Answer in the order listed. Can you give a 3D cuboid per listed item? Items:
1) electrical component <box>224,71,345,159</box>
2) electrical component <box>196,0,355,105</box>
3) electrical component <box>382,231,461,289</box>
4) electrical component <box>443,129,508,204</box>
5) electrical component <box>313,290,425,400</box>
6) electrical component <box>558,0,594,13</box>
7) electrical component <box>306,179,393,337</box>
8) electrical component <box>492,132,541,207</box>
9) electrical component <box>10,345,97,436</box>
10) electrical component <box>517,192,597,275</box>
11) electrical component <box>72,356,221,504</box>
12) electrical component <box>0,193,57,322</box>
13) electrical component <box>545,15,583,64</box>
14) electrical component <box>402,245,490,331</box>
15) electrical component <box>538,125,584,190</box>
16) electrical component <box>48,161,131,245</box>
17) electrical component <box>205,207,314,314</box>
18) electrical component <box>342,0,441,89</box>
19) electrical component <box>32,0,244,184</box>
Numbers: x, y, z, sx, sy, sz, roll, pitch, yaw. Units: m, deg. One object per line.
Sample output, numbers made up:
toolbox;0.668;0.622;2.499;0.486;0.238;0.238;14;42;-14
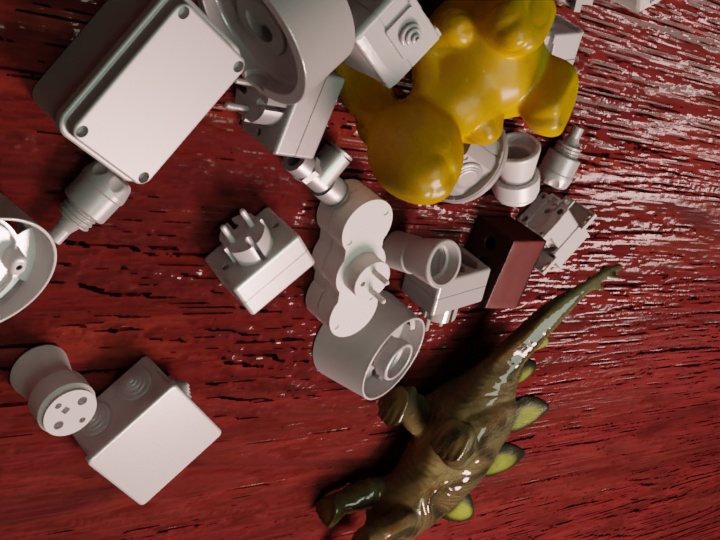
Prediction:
electrical component;-0.062;-0.121;0.764;0.077;0.047;0.065;2;120;-45
electrical component;-0.050;-0.168;0.693;0.060;0.108;0.108;-40;142;-21
electrical component;0.051;-0.012;0.950;0.044;0.065;0.044;-16;114;-40
electrical component;0.078;-0.100;0.893;0.051;0.080;0.080;27;101;-46
electrical component;0.012;0.070;1.002;0.099;0.064;0.099;-41;150;-29
electrical component;0.153;-0.240;0.853;0.064;0.081;0.042;0;124;-10
electrical component;0.000;0.000;0.904;0.052;0.074;0.138;-18;132;-34
electrical component;0.144;-0.092;0.990;0.045;0.045;0.055;-31;139;-22
electrical component;-0.221;0.087;0.778;0.045;0.055;0.045;-26;136;-27
electrical component;0.193;-0.041;1.084;0.081;0.042;0.064;-49;139;-2
electrical component;-0.174;0.128;0.863;0.100;0.048;0.099;-42;142;-9
electrical component;-0.245;-0.005;0.671;0.099;0.064;0.099;-26;136;-27
electrical component;0.134;-0.179;0.900;0.095;0.054;0.059;-13;130;-37
electrical component;0.077;0.025;1.022;0.066;0.047;0.076;-14;130;-36
electrical component;0.197;-0.110;1.035;0.035;0.035;0.061;8;112;-47
electrical component;-0.185;-0.043;0.722;0.061;0.035;0.035;-46;142;1
electrical component;-0.084;-0.018;0.829;0.066;0.047;0.076;-41;142;-10
electrical component;0.005;-0.171;0.747;0.061;0.096;0.061;-47;142;-2
electrical component;-0.139;-0.121;0.682;0.113;0.057;0.078;-49;142;0
